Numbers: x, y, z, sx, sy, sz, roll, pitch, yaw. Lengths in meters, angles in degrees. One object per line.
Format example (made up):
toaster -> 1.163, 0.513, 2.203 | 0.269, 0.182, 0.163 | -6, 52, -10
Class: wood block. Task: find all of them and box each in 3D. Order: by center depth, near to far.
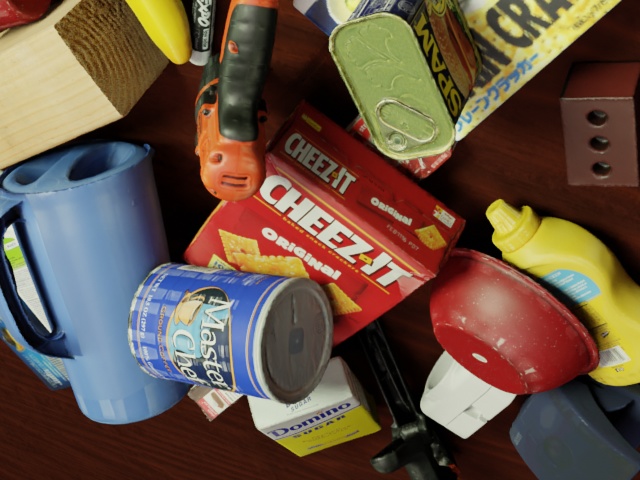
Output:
wood block -> -0.242, -0.132, 0.904 | 0.206, 0.090, 0.090 | -16, 121, 35

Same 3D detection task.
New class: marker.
marker -> -0.089, -0.184, 0.822 | 0.020, 0.020, 0.121 | 22, 143, 6

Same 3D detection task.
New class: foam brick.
foam brick -> 0.203, -0.082, 0.762 | 0.053, 0.051, 0.078 | 2, 130, 24

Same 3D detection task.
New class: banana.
banana -> -0.165, -0.214, 0.807 | 0.197, 0.037, 0.070 | 37, 140, -14

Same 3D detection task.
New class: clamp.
clamp -> 0.085, 0.174, 1.023 | 0.036, 0.164, 0.209 | -20, 144, 17

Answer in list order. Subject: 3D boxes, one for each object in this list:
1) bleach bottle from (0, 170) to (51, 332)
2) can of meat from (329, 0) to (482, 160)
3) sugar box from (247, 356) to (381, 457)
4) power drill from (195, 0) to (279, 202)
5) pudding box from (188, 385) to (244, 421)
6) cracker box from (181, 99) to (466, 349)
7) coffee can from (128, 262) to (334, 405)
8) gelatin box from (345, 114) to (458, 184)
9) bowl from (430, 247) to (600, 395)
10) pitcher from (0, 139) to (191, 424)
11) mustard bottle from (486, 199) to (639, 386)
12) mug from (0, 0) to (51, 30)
bleach bottle -> -0.281, 0.015, 1.078 | 0.103, 0.068, 0.250 | -19, 117, 35
can of meat -> 0.058, -0.117, 0.680 | 0.058, 0.083, 0.102 | -9, 124, 32
sugar box -> -0.001, 0.162, 1.009 | 0.093, 0.048, 0.176 | -20, 160, 5
power drill -> -0.054, -0.146, 0.763 | 0.057, 0.184, 0.188 | 4, 124, -12
pudding box -> -0.066, 0.112, 1.009 | 0.090, 0.113, 0.039 | -41, 91, 23
cracker box -> -0.006, 0.001, 0.899 | 0.164, 0.072, 0.214 | 36, 147, -8
coffee can -> -0.074, 0.075, 0.890 | 0.141, 0.102, 0.103 | 6, 132, 34
gelatin box -> 0.055, -0.072, 0.857 | 0.073, 0.030, 0.089 | 37, 135, -9
bowl -> 0.147, 0.079, 0.884 | 0.162, 0.055, 0.162 | 35, 162, 13
pitcher -> -0.198, 0.042, 0.946 | 0.149, 0.145, 0.243 | -11, 112, -2
mustard bottle -> 0.204, 0.037, 0.865 | 0.191, 0.058, 0.096 | 43, 146, -15
mug -> -0.271, -0.201, 0.841 | 0.082, 0.117, 0.093 | -7, 122, 24
